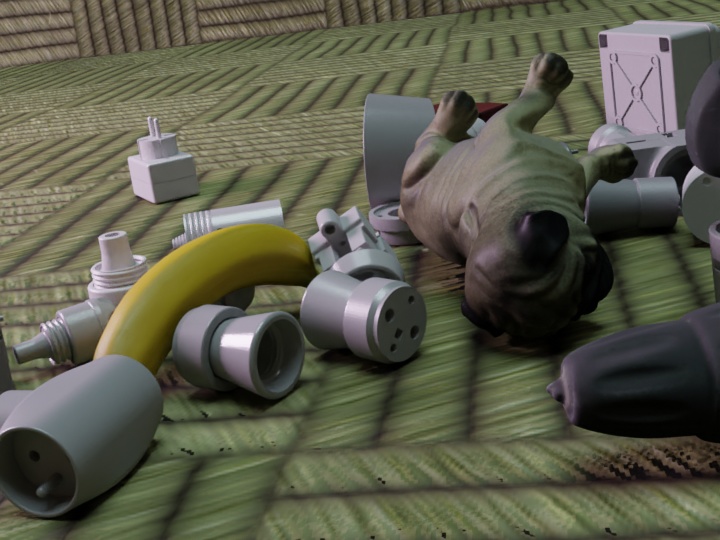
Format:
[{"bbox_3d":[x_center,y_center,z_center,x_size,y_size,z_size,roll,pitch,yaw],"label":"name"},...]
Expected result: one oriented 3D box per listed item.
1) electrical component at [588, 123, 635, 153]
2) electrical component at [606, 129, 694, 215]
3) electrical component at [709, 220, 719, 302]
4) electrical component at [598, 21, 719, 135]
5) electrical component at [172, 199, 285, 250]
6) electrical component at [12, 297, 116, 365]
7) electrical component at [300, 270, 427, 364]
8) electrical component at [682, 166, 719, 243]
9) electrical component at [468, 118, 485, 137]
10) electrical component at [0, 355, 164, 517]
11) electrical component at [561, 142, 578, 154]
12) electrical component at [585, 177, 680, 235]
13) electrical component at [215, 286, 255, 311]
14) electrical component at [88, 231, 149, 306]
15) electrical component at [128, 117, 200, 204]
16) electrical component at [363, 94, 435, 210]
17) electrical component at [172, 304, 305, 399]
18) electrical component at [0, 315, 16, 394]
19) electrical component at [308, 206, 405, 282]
[{"bbox_3d":[0.218,-0.098,0.893,0.040,0.040,0.046,-13,24,-17],"label":"electrical component"},{"bbox_3d":[0.232,-0.072,0.784,0.089,0.050,0.055,-8,17,-1],"label":"electrical component"},{"bbox_3d":[0.214,0.000,0.567,0.055,0.047,0.055,-7,17,2],"label":"electrical component"},{"bbox_3d":[0.272,-0.166,0.972,0.056,0.108,0.109,-17,19,-19],"label":"electrical component"},{"bbox_3d":[-0.095,-0.024,0.781,0.081,0.043,0.043,-9,17,-6],"label":"electrical component"},{"bbox_3d":[-0.170,0.040,0.626,0.061,0.035,0.035,-19,21,-26],"label":"electrical component"},{"bbox_3d":[0.002,0.025,0.581,0.055,0.045,0.045,9,24,42],"label":"electrical component"},{"bbox_3d":[0.272,-0.042,0.667,0.138,0.052,0.073,-2,18,18],"label":"electrical component"},{"bbox_3d":[0.060,-0.102,0.947,0.095,0.053,0.059,5,21,35],"label":"electrical component"},{"bbox_3d":[-0.142,0.073,0.490,0.079,0.043,0.077,-2,18,19],"label":"electrical component"},{"bbox_3d":[0.136,-0.078,0.861,0.078,0.040,0.040,-10,17,-7],"label":"electrical component"},{"bbox_3d":[0.185,-0.046,0.738,0.065,0.044,0.044,-2,17,2],"label":"electrical component"},{"bbox_3d":[-0.098,0.014,0.658,0.045,0.045,0.055,7,22,40],"label":"electrical component"},{"bbox_3d":[-0.149,0.008,0.672,0.043,0.062,0.043,-7,17,2],"label":"electrical component"},{"bbox_3d":[-0.194,-0.110,1.042,0.047,0.076,0.066,-16,19,-25],"label":"electrical component"},{"bbox_3d":[0.030,-0.090,0.852,0.064,0.099,0.099,-2,17,-5],"label":"electrical component"},{"bbox_3d":[-0.063,0.041,0.556,0.055,0.045,0.045,4,21,34],"label":"electrical component"},{"bbox_3d":[-0.221,0.048,0.575,0.061,0.061,0.096,-14,18,-21],"label":"electrical component"},{"bbox_3d":[0.000,0.000,0.643,0.048,0.066,0.055,-35,33,11],"label":"electrical component"}]
